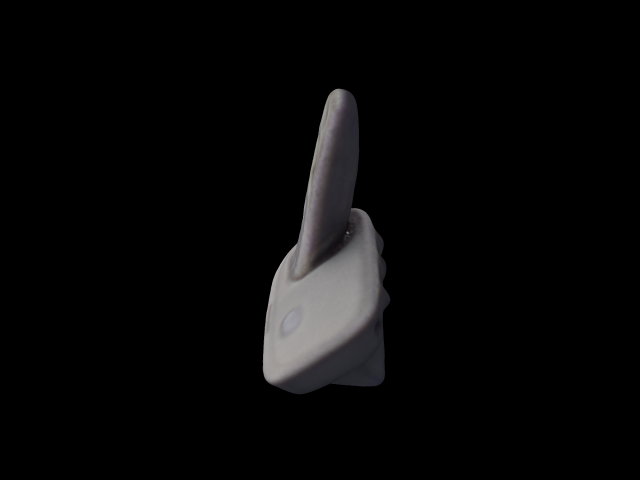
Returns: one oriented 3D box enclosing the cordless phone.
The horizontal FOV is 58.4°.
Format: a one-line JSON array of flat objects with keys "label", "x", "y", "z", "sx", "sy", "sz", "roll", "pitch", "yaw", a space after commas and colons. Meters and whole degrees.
[{"label": "cordless phone", "x": 0.004, "y": 0.001, "z": 0.400, "sx": 0.094, "sy": 0.185, "sz": 0.147, "roll": -2, "pitch": 36, "yaw": -2}]
